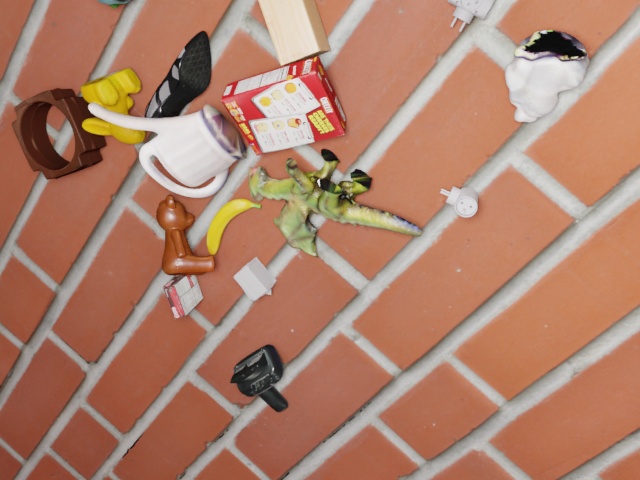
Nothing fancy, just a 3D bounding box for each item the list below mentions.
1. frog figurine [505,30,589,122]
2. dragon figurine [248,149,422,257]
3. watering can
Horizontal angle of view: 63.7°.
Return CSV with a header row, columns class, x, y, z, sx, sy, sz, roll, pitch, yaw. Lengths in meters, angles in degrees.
class,x,y,z,sx,sy,sz,roll,pitch,yaw
frog figurine,0.415,-0.299,0.955,0.137,0.126,0.156,-3,144,10
dragon figurine,0.004,-0.059,1.169,0.411,0.124,0.237,36,132,6
watering can,-0.306,-0.218,1.129,0.223,0.106,0.341,-30,138,10
